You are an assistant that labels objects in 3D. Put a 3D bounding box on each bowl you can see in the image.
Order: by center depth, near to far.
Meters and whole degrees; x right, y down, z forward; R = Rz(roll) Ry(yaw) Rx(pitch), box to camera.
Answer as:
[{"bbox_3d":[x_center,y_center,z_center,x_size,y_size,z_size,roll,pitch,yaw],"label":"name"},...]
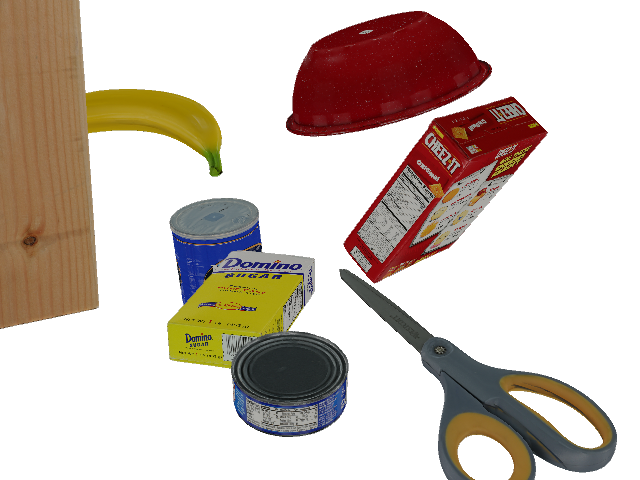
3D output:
[{"bbox_3d":[0.044,-0.133,0.804,0.162,0.055,0.162,-16,19,5],"label":"bowl"}]

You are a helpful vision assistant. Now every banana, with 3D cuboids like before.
[{"bbox_3d":[-0.165,-0.106,0.948,0.198,0.037,0.069,12,48,19],"label":"banana"}]

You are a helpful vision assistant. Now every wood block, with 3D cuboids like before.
[{"bbox_3d":[-0.187,-0.062,0.607,0.090,0.206,0.090,-11,27,-27],"label":"wood block"}]

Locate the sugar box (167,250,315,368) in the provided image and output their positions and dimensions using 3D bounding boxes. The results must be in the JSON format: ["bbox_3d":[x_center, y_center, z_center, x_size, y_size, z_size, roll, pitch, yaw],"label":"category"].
[{"bbox_3d":[-0.072,0.062,1.030,0.093,0.048,0.176,6,26,14],"label":"sugar box"}]

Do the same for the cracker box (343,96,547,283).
[{"bbox_3d":[0.140,-0.060,1.233,0.163,0.072,0.214,-22,-25,-46],"label":"cracker box"}]

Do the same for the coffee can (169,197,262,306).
[{"bbox_3d":[-0.116,0.034,1.249,0.103,0.140,0.103,-4,25,2],"label":"coffee can"}]

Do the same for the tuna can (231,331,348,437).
[{"bbox_3d":[-0.022,0.105,0.783,0.086,0.034,0.086,0,31,0],"label":"tuna can"}]

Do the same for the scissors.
[{"bbox_3d":[0.058,0.076,0.572,0.202,0.016,0.096,25,46,34],"label":"scissors"}]
